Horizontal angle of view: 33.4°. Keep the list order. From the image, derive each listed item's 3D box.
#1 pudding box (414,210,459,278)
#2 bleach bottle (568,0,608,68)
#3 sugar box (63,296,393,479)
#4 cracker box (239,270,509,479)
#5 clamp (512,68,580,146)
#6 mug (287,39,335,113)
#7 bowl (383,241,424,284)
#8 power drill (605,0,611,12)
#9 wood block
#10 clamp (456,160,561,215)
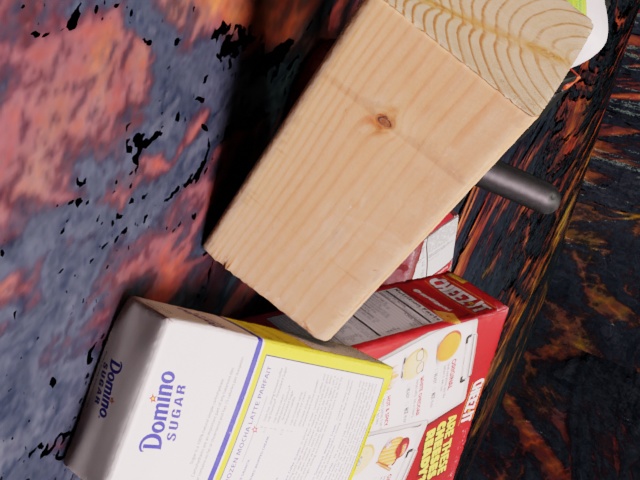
[{"bbox_3d":[0.079,0.023,0.974,0.090,0.039,0.113,-33,148,-22],"label":"pudding box"},{"bbox_3d":[0.068,-0.153,0.597,0.250,0.068,0.102,-5,82,-48],"label":"bleach bottle"},{"bbox_3d":[-0.042,0.092,0.571,0.175,0.048,0.093,20,92,-44],"label":"sugar box"},{"bbox_3d":[0.019,0.119,0.742,0.213,0.072,0.164,-11,125,-40],"label":"cracker box"},{"bbox_3d":[0.143,-0.097,0.956,0.210,0.036,0.164,-39,159,0],"label":"clamp"},{"bbox_3d":[0.032,-0.084,0.653,0.093,0.081,0.117,-52,157,-46],"label":"mug"},{"bbox_3d":[0.034,0.018,0.836,0.162,0.055,0.162,-58,160,-35],"label":"bowl"},{"bbox_3d":[0.203,-0.257,0.778,0.184,0.057,0.188,9,109,-58],"label":"power drill"},{"bbox_3d":[0.031,-0.048,0.542,0.090,0.091,0.206,-53,-179,-42],"label":"wood block"},{"bbox_3d":[0.106,-0.062,0.828,0.171,0.120,0.039,28,73,-43],"label":"clamp"}]
